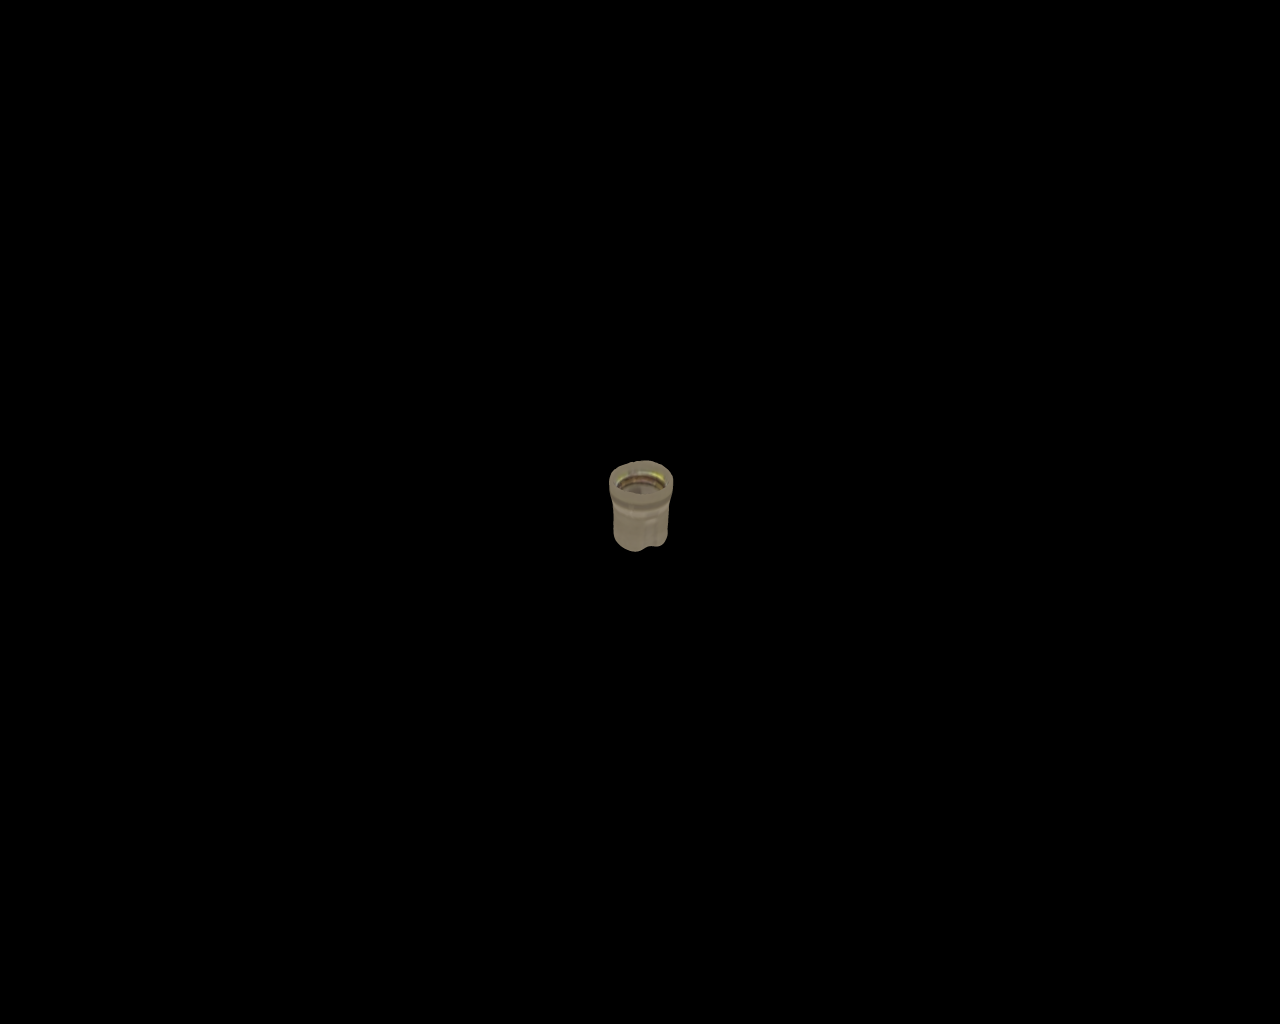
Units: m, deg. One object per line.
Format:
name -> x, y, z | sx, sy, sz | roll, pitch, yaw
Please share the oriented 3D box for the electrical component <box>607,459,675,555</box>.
electrical component -> 0.001, -0.003, 0.650 | 0.040, 0.046, 0.040 | 0, 33, 0
